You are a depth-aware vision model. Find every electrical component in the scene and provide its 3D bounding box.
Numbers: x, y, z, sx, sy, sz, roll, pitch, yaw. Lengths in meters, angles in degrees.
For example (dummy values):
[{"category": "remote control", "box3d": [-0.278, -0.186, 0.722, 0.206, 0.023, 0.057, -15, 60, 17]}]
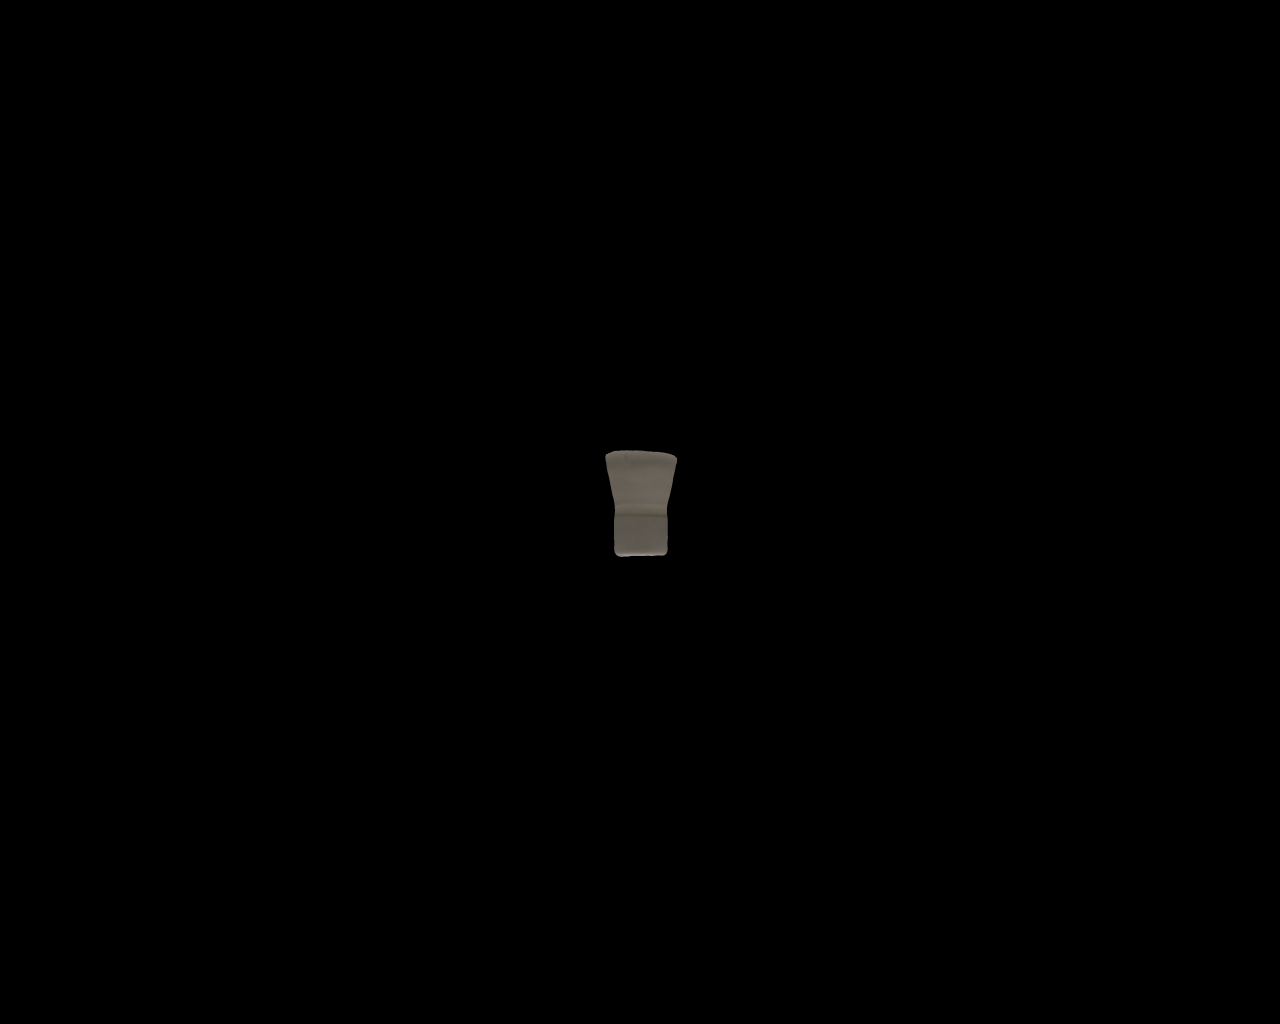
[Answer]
[{"category": "electrical component", "box3d": [0.001, -0.003, 0.650, 0.044, 0.065, 0.044, 0, -4, 0]}]
